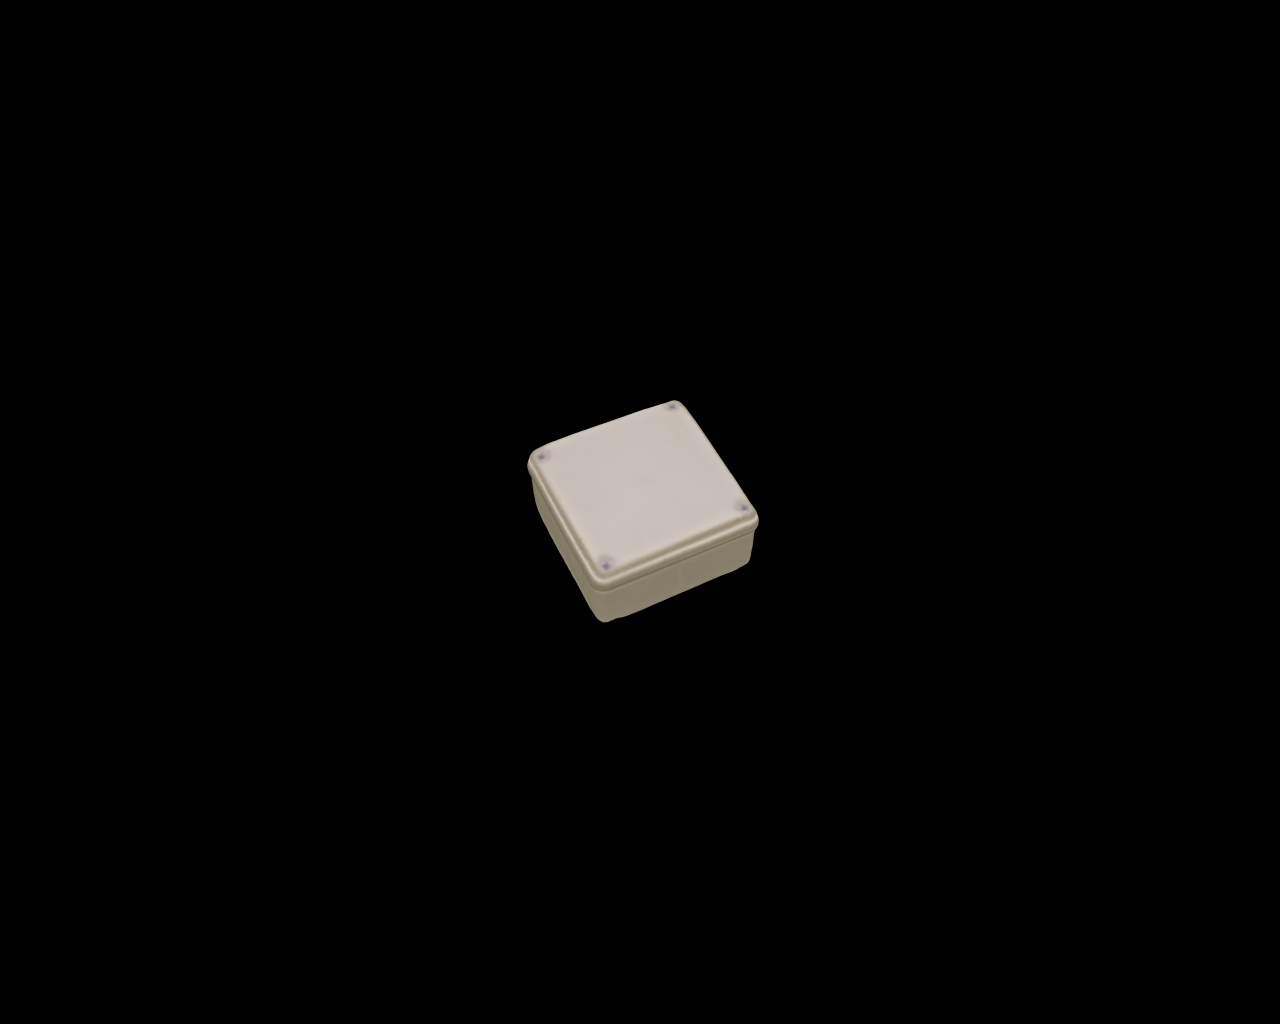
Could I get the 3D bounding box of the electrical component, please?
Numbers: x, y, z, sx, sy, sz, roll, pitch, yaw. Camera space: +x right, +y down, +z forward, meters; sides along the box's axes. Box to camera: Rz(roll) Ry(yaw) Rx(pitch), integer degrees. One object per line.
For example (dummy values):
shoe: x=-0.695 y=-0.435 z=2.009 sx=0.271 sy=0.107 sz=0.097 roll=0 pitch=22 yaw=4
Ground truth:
electrical component: x=0.001 y=-0.003 z=0.650 sx=0.109 sy=0.109 sz=0.056 roll=-21 pitch=-34 yaw=-15
